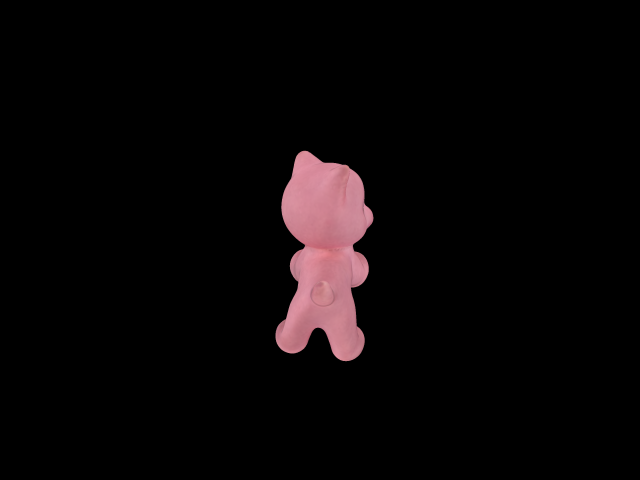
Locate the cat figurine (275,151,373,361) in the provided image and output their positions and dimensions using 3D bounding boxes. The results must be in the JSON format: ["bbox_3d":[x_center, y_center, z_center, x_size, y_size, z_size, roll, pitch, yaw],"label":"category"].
[{"bbox_3d":[0.004,0.001,0.400,0.067,0.118,0.128,2,50,2],"label":"cat figurine"}]
